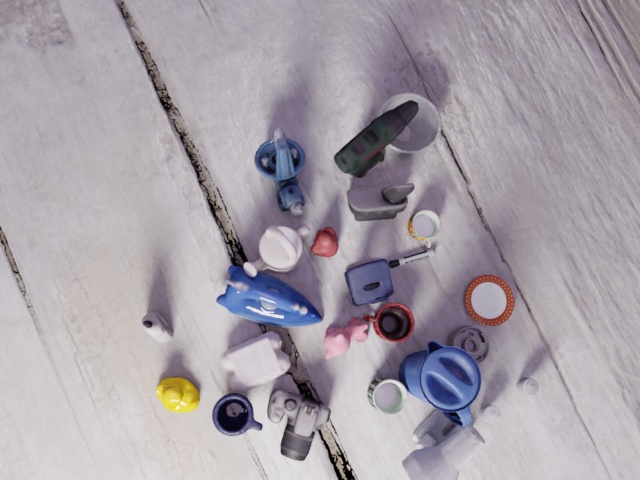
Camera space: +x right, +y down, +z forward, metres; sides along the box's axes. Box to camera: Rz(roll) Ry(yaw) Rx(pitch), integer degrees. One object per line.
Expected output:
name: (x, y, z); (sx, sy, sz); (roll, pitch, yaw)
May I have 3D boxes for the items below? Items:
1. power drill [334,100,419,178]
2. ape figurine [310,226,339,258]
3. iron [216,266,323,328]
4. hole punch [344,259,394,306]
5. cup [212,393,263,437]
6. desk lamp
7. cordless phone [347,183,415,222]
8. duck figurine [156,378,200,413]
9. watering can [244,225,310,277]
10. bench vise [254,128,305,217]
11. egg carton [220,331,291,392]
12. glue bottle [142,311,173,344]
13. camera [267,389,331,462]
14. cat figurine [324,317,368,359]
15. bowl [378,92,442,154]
power drill: (0.128, -0.233, 1.389); (0.230, 0.208, 0.075); (-39, 85, -11)
ape figurine: (0.013, 0.005, 1.391); (0.078, 0.092, 0.076); (-34, 84, -11)
iron: (-0.107, 0.140, 1.328); (0.258, 0.141, 0.119); (19, 78, -2)
hole punch: (0.123, 0.104, 1.385); (0.109, 0.091, 0.101); (-16, 81, -9)
cup: (-0.182, 0.396, 1.295); (0.118, 0.095, 0.092); (25, 78, -1)
desk lamp: (0.272, 0.467, 1.270); (0.203, 0.213, 0.118); (-44, 86, -12)
cordless phone: (0.147, -0.109, 1.380); (0.147, 0.185, 0.094); (-9, 80, -8)
duck figurine: (-0.323, 0.352, 1.292); (0.104, 0.086, 0.077); (26, 78, -1)
watering can: (-0.095, 0.024, 1.324); (0.101, 0.194, 0.173); (30, 78, 1)
bench vise: (-0.072, -0.168, 1.350); (0.121, 0.219, 0.207); (-36, 85, -11)
egg carton: (-0.150, 0.285, 1.332); (0.150, 0.069, 0.107); (-24, 83, -10)
glue bottle: (-0.369, 0.192, 1.273); (0.037, 0.173, 0.078); (-38, 85, -11)
camera: (-0.058, 0.423, 1.300); (0.143, 0.100, 0.137); (18, 78, -2)
cat figurine: (0.058, 0.228, 1.341); (0.128, 0.117, 0.067); (-26, 83, -10)
bowl: (0.223, -0.291, 1.479); (0.167, 0.074, 0.167); (1, 79, -6)
